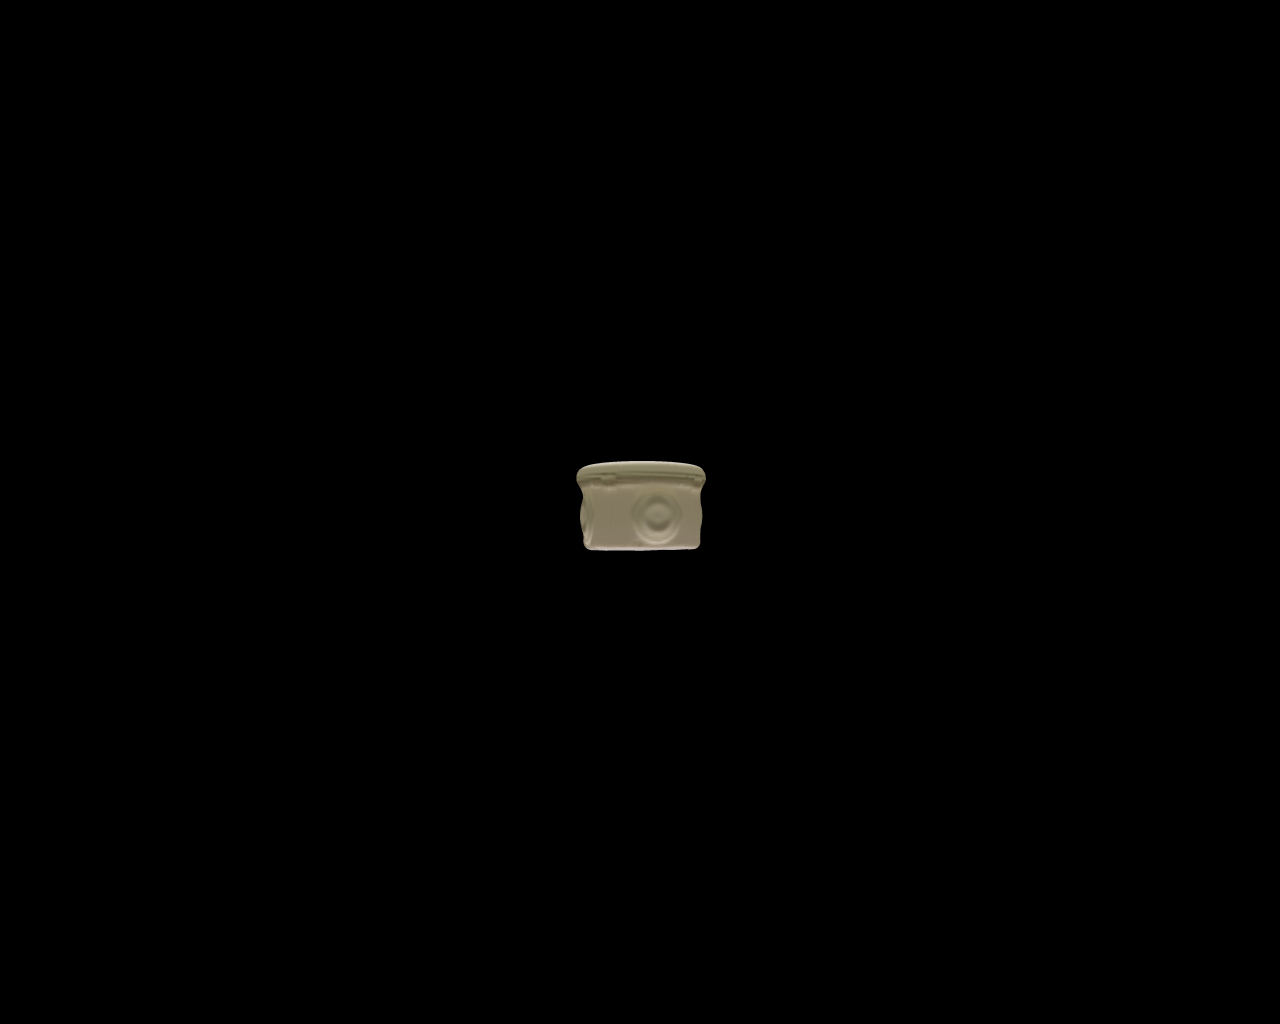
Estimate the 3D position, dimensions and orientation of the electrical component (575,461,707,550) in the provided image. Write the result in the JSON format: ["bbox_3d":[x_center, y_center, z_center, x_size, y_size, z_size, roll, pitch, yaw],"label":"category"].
[{"bbox_3d":[0.001,-0.003,0.650,0.080,0.051,0.080,0,-3,0],"label":"electrical component"}]
